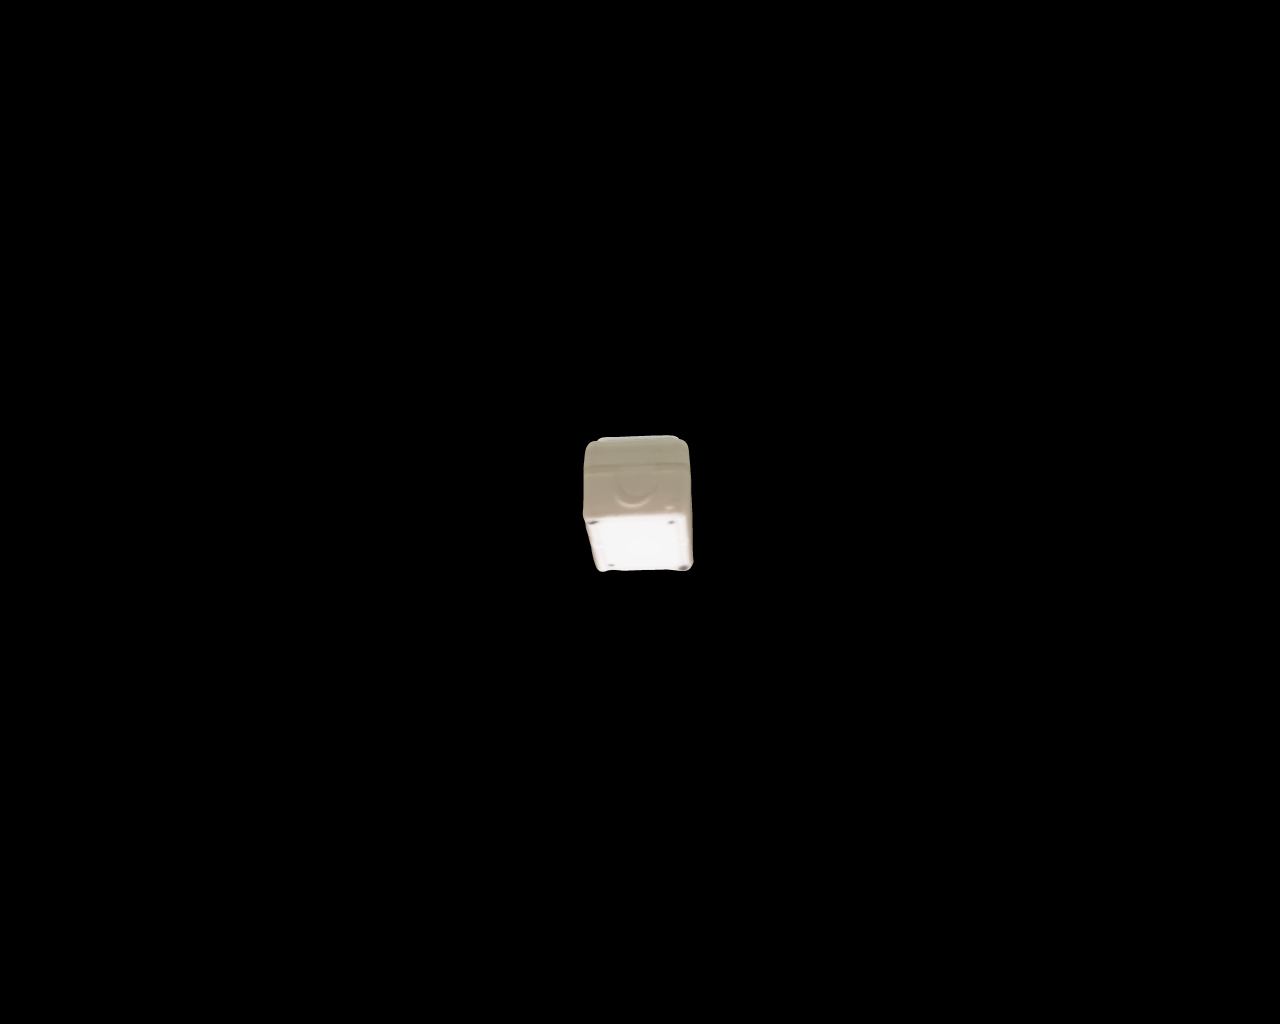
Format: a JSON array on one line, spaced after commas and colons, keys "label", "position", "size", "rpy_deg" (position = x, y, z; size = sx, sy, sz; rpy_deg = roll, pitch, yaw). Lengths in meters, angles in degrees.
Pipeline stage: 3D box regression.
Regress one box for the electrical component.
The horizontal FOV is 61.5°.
[{"label": "electrical component", "position": [0.001, -0.003, 0.650], "size": [0.062, 0.061, 0.096], "rpy_deg": [-2, -27, 3]}]
